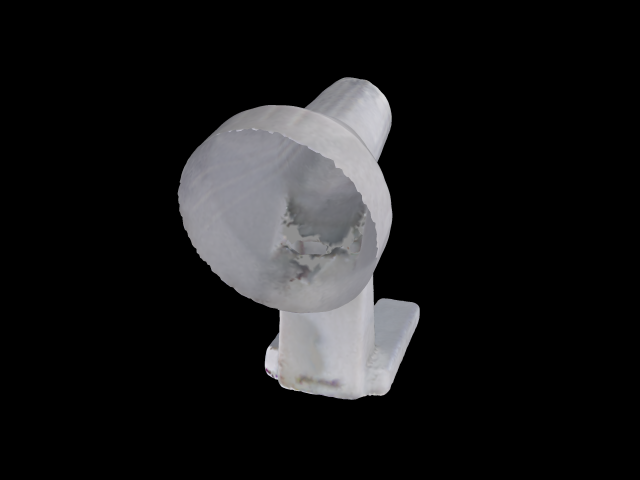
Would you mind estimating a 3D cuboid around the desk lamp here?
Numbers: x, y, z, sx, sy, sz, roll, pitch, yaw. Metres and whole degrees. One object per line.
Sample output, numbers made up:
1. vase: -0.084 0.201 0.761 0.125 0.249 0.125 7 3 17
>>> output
1. desk lamp: 0.004 0.001 0.400 0.117 0.214 0.203 7 21 19
